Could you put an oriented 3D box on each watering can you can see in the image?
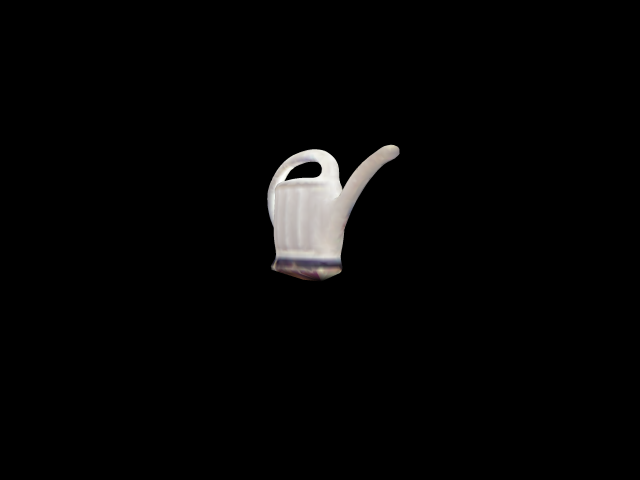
[{"bbox_3d":[0.003,-0.043,0.850,0.104,0.224,0.347,1,0,-34],"label":"watering can"}]
